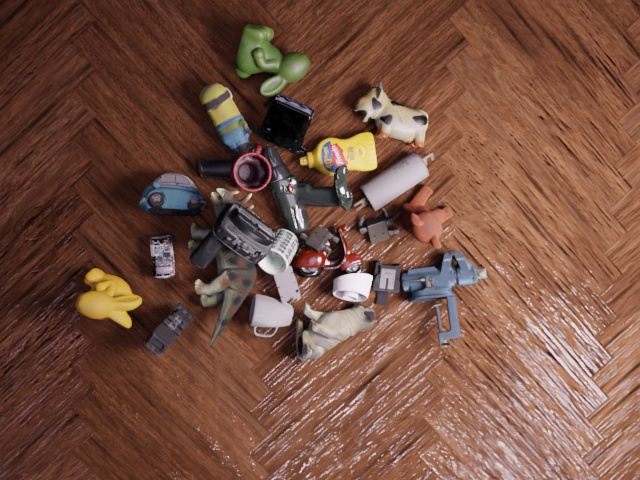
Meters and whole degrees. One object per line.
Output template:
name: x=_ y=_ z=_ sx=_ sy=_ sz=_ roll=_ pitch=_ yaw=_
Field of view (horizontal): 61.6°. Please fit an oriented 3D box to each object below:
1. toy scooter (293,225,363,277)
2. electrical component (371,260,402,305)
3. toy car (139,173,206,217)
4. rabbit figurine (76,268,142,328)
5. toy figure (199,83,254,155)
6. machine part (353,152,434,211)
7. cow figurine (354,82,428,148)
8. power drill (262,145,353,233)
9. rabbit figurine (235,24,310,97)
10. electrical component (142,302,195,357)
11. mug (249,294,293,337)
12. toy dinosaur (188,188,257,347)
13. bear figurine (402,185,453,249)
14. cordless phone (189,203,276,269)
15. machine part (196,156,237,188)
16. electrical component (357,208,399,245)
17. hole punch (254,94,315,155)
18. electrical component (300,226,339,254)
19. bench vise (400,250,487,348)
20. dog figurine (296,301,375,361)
toy scooter: x=0.021 y=0.028 z=1.385 sx=0.184 sy=0.075 sz=0.135 roll=-1 pitch=94 yaw=-5
electrical component: x=0.170 y=0.116 z=1.416 sx=0.075 sy=0.048 sz=0.119 roll=10 pitch=94 yaw=-3
toy car: x=-0.365 y=-0.116 z=1.335 sx=0.162 sy=0.109 sz=0.103 roll=0 pitch=79 yaw=-12
rabbit figurine: x=-0.530 y=0.158 z=1.320 sx=0.162 sy=0.173 sz=0.122 roll=26 pitch=91 yaw=-2
toy figure: x=-0.229 y=-0.299 z=1.326 sx=0.082 sy=0.089 sz=0.180 roll=-26 pitch=95 yaw=-6
machine part: x=0.188 y=-0.149 z=1.371 sx=0.243 sy=0.079 sz=0.079 roll=-33 pitch=97 yaw=2
cow figurine: x=0.179 y=-0.314 z=1.350 sx=0.195 sy=0.085 sz=0.127 roll=15 pitch=94 yaw=-8
power drill: x=-0.032 y=-0.135 z=1.330 sx=0.207 sy=0.086 sz=0.231 roll=-7 pitch=105 yaw=20
rabbit figurine: x=-0.114 y=-0.426 z=1.302 sx=0.170 sy=0.121 sz=0.159 roll=19 pitch=102 yaw=-2
electrical component: x=-0.377 y=0.222 z=1.353 sx=0.115 sy=0.134 sz=0.058 roll=-45 pitch=97 yaw=-1
mug: x=-0.127 y=0.200 z=1.393 sx=0.107 sy=0.081 sz=0.109 roll=8 pitch=92 yaw=-12
toy dinosaur: x=-0.224 y=0.062 z=1.359 sx=0.192 sy=0.131 sz=0.404 roll=-8 pitch=103 yaw=-2
bear figurine: x=0.269 y=-0.058 z=1.327 sx=0.132 sy=0.196 sz=0.120 roll=-45 pitch=94 yaw=1
cordless phone: x=-0.206 y=0.019 z=1.265 sx=0.146 sy=0.089 sz=0.184 roll=38 pitch=103 yaw=-23
machine part: x=-0.246 y=-0.176 z=1.365 sx=0.139 sy=0.039 sz=0.084 roll=6 pitch=101 yaw=-7
electrical component: x=0.149 y=-0.036 z=1.402 sx=0.102 sy=0.045 sz=0.078 roll=-23 pitch=126 yaw=2
hole punch: x=-0.081 y=-0.294 z=1.346 sx=0.142 sy=0.092 sz=0.115 roll=22 pitch=122 yaw=-8
electrical component: x=-0.003 y=-0.004 z=1.349 sx=0.094 sy=0.021 sz=0.063 roll=28 pitch=73 yaw=22
bench vise: x=0.325 y=0.153 z=1.382 sx=0.224 sy=0.128 sz=0.240 roll=-6 pitch=79 yaw=5
dog figurine: x=0.042 y=0.245 z=1.406 sx=0.190 sy=0.121 sz=0.172 roll=6 pitch=130 yaw=-21
